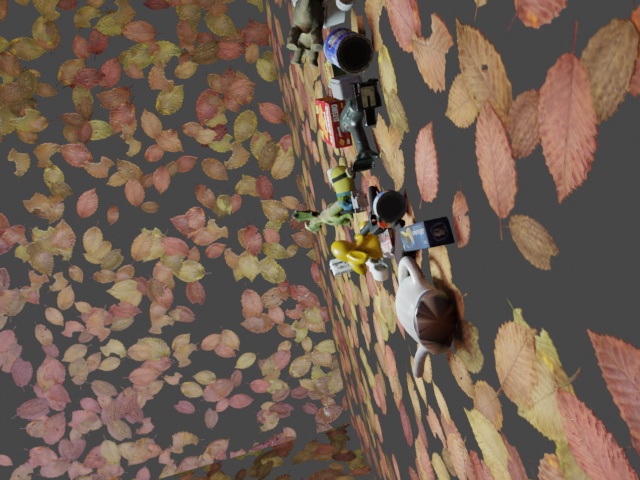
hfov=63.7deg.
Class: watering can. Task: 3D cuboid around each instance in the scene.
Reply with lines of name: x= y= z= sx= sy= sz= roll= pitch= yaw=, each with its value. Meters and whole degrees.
watering can: x=0.255 y=0.213 z=1.264 sx=0.226 sy=0.104 sz=0.345 roll=-141 pitch=40 yaw=-76

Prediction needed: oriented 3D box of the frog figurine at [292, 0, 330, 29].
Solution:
frog figurine: x=-0.016 y=-0.747 z=1.658 sx=0.139 sy=0.122 sz=0.159 roll=-34 pitch=-76 yaw=-63

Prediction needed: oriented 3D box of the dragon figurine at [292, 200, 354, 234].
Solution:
dragon figurine: x=0.006 y=-0.107 z=2.127 sx=0.404 sy=0.243 sz=0.124 roll=95 pitch=166 yaw=-73
